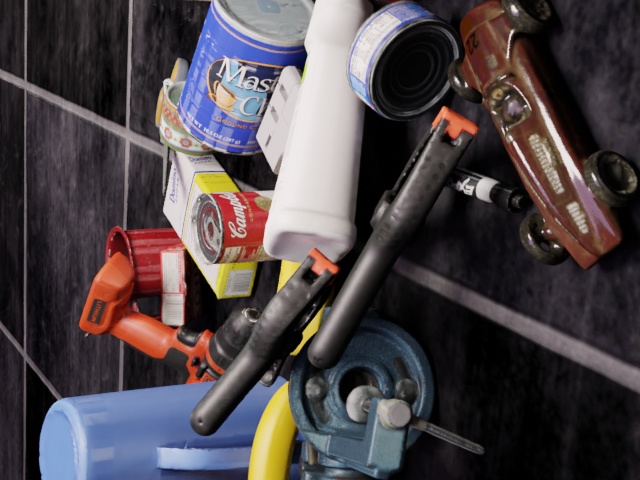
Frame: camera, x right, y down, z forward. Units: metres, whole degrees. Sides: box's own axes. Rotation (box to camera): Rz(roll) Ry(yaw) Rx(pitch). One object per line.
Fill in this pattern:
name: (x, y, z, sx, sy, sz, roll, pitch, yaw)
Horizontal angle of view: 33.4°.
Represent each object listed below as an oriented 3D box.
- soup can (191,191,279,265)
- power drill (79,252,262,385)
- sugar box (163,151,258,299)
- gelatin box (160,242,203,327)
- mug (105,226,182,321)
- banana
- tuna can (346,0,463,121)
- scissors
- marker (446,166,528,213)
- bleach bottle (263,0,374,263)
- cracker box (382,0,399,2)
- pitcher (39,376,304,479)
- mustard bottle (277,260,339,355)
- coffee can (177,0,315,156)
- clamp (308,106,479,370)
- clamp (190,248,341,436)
soup can: (-0.063, -0.013, 1.017, 0.069, 0.102, 0.068, 12, 104, 59)
power drill: (-0.157, 0.094, 1.141, 0.187, 0.057, 0.185, 33, 134, 2)
sugar box: (-0.118, -0.023, 1.168, 0.176, 0.048, 0.093, 55, 138, 47)
gelatin box: (-0.157, 0.049, 1.223, 0.073, 0.030, 0.089, -32, -57, -78)
mug: (-0.203, 0.039, 1.285, 0.093, 0.081, 0.117, -19, 77, 59)
banana: (-0.033, 0.207, 0.961, 0.037, 0.069, 0.198, -7, 67, 60)
tuna can: (0.064, -0.133, 0.801, 0.034, 0.085, 0.086, 48, 133, 44)
scissors: (-0.166, -0.138, 1.207, 0.202, 0.016, 0.096, -108, 38, -57)
marker: (0.112, -0.043, 0.797, 0.121, 0.020, 0.020, 29, 118, 55)
bleach bottle: (0.008, -0.110, 0.869, 0.103, 0.068, 0.251, 127, 154, -72)
cracker box: (0.052, -0.223, 0.732, 0.214, 0.163, 0.072, -1, 91, 59)
pitcher: (-0.135, 0.201, 1.031, 0.149, 0.242, 0.145, -61, 43, 34)
mustard bottle: (-0.006, 0.001, 0.950, 0.096, 0.058, 0.192, -81, -1, -75)
coffee can: (-0.069, -0.165, 1.007, 0.103, 0.102, 0.140, 63, 143, 34)
clamp: (0.053, -0.007, 0.783, 0.210, 0.036, 0.164, -60, 3, 48)
clamp: (-0.033, 0.077, 0.853, 0.039, 0.120, 0.172, 39, 109, 4)
